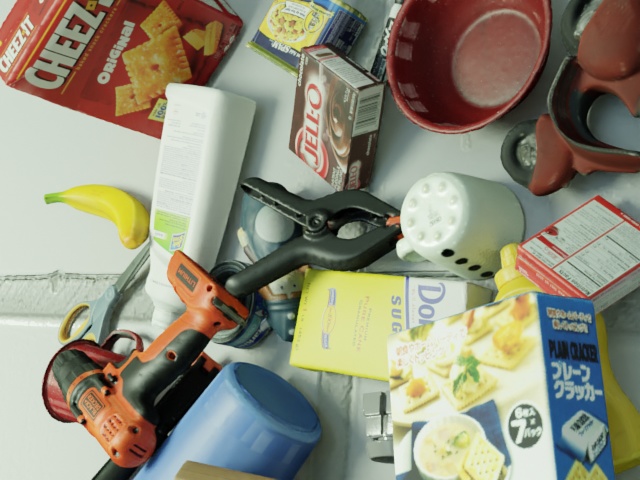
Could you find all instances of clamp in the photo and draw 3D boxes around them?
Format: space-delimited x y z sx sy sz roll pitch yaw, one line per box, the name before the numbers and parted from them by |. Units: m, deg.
clamp | -0.176 0.198 1.069 0.036 0.164 0.210 40 84 -3
clamp | -0.006 0.001 0.952 0.172 0.039 0.120 4 69 23

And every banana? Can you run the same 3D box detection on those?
banana | -0.230 -0.028 1.179 0.198 0.069 0.037 21 134 47

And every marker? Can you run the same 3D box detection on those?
marker | 0.066 -0.188 0.998 0.020 0.020 0.121 20 94 41

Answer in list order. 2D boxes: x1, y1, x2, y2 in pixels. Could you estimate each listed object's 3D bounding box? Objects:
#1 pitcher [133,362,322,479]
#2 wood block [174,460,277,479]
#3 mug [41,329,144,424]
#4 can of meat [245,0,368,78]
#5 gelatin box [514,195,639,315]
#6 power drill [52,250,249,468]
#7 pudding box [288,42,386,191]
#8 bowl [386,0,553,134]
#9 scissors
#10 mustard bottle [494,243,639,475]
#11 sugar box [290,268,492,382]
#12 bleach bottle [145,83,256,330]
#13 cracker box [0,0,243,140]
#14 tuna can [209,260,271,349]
pitcher | -0.102 0.240 0.972 0.149 0.144 0.243 38 103 10
wood block | -0.021 0.246 0.852 0.206 0.090 0.091 12 87 0
mug | -0.226 0.148 1.130 0.082 0.093 0.117 10 60 36
can of meat | -0.012 -0.203 1.043 0.102 0.057 0.084 37 102 38
gelatin box | 0.203 0.014 0.798 0.089 0.030 0.073 -31 49 -20
power drill | -0.167 0.103 1.019 0.187 0.057 0.185 -52 42 -3
pudding box | 0.014 -0.112 0.983 0.090 0.039 0.114 42 136 37
bowl | 0.136 -0.162 0.909 0.162 0.055 0.162 -11 73 38
scissors | -0.228 0.080 1.178 0.202 0.016 0.096 -35 58 35
mustard bottle | 0.175 0.090 0.817 0.096 0.058 0.191 -32 61 33
sugar box | 0.058 0.077 0.927 0.177 0.048 0.093 2 80 42
bleach bottle | -0.138 -0.032 1.108 0.103 0.067 0.251 15 93 45
cracker box | -0.206 -0.207 1.103 0.164 0.213 0.072 -53 51 18
tuna can | -0.083 0.063 1.054 0.086 0.033 0.086 -14 69 40
